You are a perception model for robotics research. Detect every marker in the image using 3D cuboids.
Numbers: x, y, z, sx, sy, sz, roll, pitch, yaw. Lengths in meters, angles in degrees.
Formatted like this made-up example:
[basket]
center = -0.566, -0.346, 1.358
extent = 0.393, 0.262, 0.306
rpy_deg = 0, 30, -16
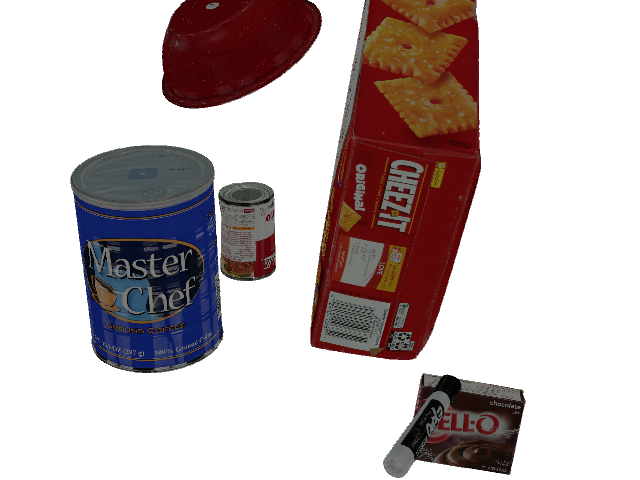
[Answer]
[marker]
center = 0.079, 0.137, 0.805
extent = 0.020, 0.020, 0.120
rpy_deg = 0, 24, 29

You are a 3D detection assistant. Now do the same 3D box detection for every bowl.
[bowl]
center = -0.083, -0.190, 0.958
extent = 0.162, 0.162, 0.055
rpy_deg = 0, -44, 34

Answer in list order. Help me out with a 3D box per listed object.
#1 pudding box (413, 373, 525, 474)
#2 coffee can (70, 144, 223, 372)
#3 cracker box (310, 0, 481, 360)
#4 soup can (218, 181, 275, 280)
[pudding box]
center = 0.157, 0.197, 1.152
extent = 0.113, 0.090, 0.039
rpy_deg = 8, 21, 2
[coffee can]
center = -0.127, 0.012, 0.798
extent = 0.103, 0.140, 0.103
rpy_deg = -1, 27, 0
[cracker box]
center = 0.048, -0.062, 0.629
extent = 0.072, 0.213, 0.164
rpy_deg = 10, -45, 0
[soup can]
center = -0.088, -0.012, 1.282
extent = 0.068, 0.102, 0.068
rpy_deg = 0, 26, 0
